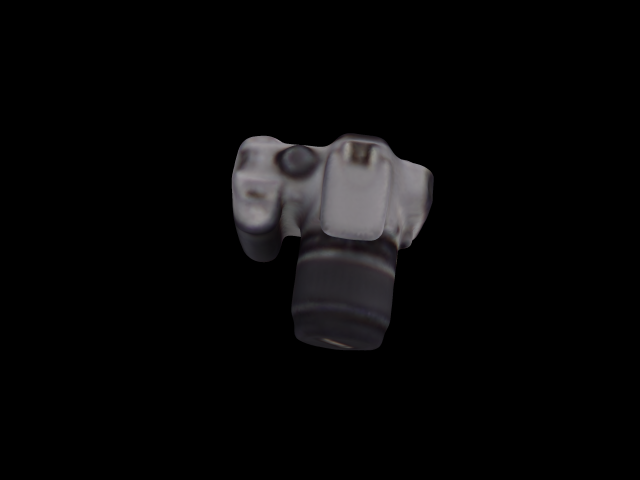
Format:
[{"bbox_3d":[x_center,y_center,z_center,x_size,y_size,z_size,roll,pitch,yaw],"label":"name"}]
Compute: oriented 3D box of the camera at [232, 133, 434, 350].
[{"bbox_3d":[0.004,0.001,0.400,0.143,0.101,0.137,7,70,3],"label":"camera"}]
